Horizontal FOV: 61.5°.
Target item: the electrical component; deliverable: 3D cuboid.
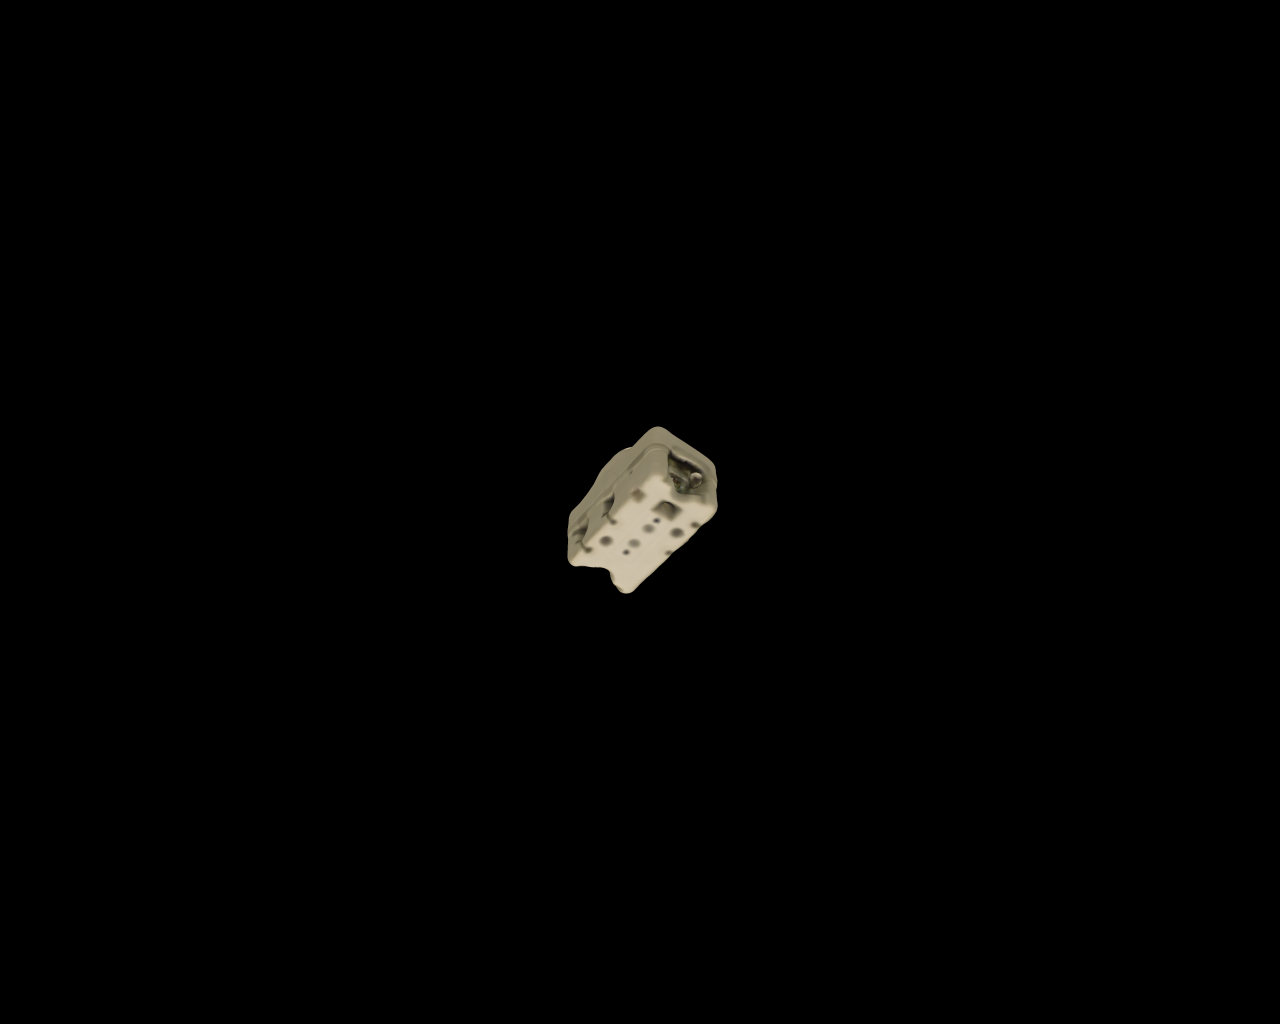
[{"bbox_3d":[0.001,-0.003,0.650,0.050,0.089,0.056,32,32,-22],"label":"electrical component"}]
